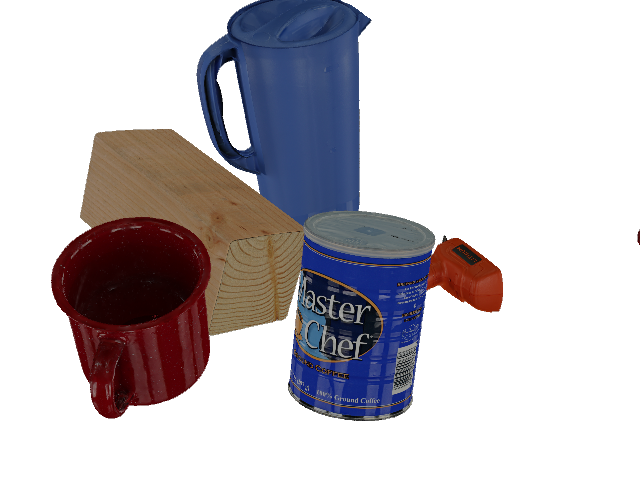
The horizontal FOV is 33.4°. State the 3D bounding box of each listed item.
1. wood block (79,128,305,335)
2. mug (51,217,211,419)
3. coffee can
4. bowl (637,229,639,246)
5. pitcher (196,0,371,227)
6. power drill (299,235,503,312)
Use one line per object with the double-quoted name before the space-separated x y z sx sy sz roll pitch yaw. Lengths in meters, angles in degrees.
"wood block" -0.115 -0.015 0.939 0.090 0.091 0.206 -9 34 -44
"mug" -0.112 0.055 0.642 0.093 0.081 0.117 5 45 5
"coffee can" 0.031 0.057 0.847 0.103 0.140 0.103 5 17 -2
"bowl" 0.421 0.026 1.146 0.162 0.055 0.162 -1 25 0
"pitcher" -0.029 -0.125 1.124 0.149 0.243 0.144 8 37 18
"power drill" 0.090 0.057 1.101 0.187 0.057 0.185 -10 27 -20
